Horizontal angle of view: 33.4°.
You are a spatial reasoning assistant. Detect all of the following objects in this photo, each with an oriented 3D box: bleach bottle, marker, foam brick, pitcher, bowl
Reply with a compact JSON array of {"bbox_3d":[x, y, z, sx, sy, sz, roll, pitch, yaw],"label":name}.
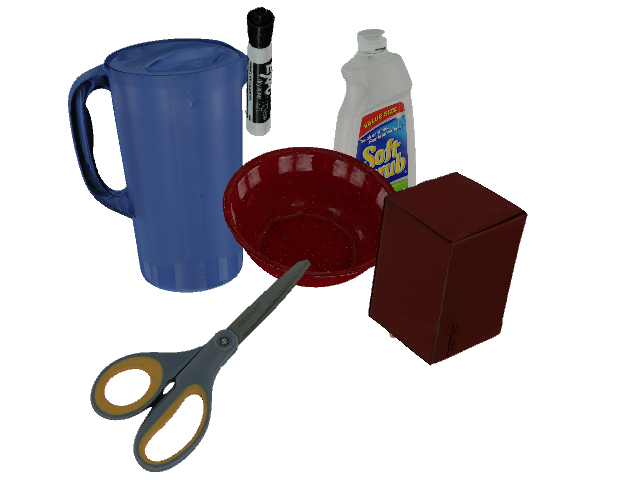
[{"bbox_3d":[0.054,-0.105,1.178,0.102,0.251,0.068,-9,25,-11],"label":"bleach bottle"},{"bbox_3d":[-0.044,-0.120,0.767,0.020,0.020,0.121,0,-34,-4],"label":"marker"},{"bbox_3d":[0.063,0.013,0.544,0.052,0.078,0.051,-19,41,-33],"label":"foam brick"},{"bbox_3d":[-0.149,-0.074,1.074,0.149,0.243,0.144,12,28,26],"label":"pitcher"},{"bbox_3d":[-0.009,-0.011,0.955,0.162,0.162,0.055,0,-44,-10],"label":"bowl"}]

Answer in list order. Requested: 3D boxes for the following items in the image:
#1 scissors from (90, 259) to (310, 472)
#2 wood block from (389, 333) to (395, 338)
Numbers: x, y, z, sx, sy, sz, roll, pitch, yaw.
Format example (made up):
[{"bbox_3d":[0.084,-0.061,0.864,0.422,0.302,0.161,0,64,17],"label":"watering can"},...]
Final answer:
[{"bbox_3d":[-0.091,0.074,0.782,0.096,0.201,0.016,24,-31,8],"label":"scissors"},{"bbox_3d":[0.168,0.068,1.629,0.091,0.090,0.206,4,22,14],"label":"wood block"}]
